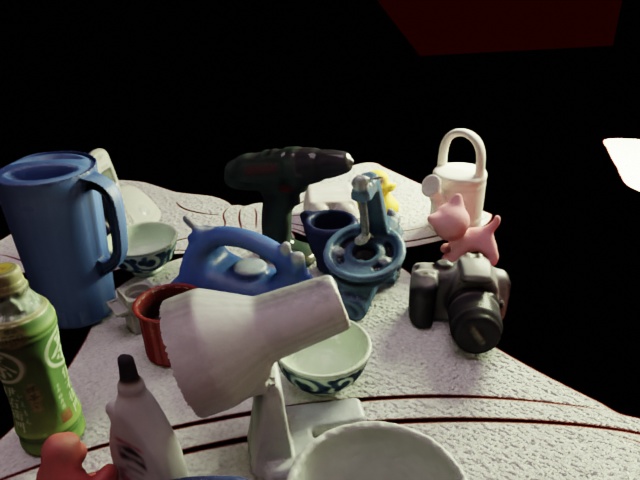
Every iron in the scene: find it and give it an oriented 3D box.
[{"bbox_3d":[-0.096,0.044,0.843,0.257,0.141,0.119,9,29,19],"label":"iron"}]

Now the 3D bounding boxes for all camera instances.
[{"bbox_3d":[0.197,0.085,0.798,0.143,0.101,0.137,3,28,7],"label":"camera"}]

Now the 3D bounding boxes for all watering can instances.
[{"bbox_3d":[0.256,-0.108,1.065,0.100,0.194,0.173,11,30,22],"label":"watering can"}]

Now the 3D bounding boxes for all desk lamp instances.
[{"bbox_3d":[-0.047,0.137,0.584,0.203,0.214,0.117,-6,28,-9],"label":"desk lamp"}]

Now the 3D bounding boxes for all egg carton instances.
[{"bbox_3d":[0.020,-0.063,1.121,0.107,0.069,0.150,-3,28,-3],"label":"egg carton"}]

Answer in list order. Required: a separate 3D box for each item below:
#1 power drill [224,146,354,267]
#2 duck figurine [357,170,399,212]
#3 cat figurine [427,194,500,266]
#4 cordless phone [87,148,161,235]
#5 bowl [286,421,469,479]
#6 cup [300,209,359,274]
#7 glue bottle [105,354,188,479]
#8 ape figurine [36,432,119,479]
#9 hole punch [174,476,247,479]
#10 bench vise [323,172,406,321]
[{"bbox_3d":[-0.051,-0.062,0.971,0.229,0.208,0.076,10,30,20],"label":"power drill"},{"bbox_3d":[0.114,-0.103,1.178,0.104,0.086,0.078,19,34,33],"label":"duck figurine"},{"bbox_3d":[0.245,-0.020,0.979,0.127,0.118,0.067,2,28,7],"label":"cat figurine"},{"bbox_3d":[-0.369,-0.089,1.060,0.094,0.185,0.147,3,28,8],"label":"cordless phone"},{"bbox_3d":[0.051,0.250,0.516,0.167,0.075,0.167,-1,28,1],"label":"bowl"},{"bbox_3d":[0.009,0.003,0.967,0.117,0.095,0.092,24,37,39],"label":"cup"},{"bbox_3d":[-0.174,0.179,0.552,0.078,0.173,0.037,11,30,23],"label":"glue bottle"},{"bbox_3d":[-0.242,0.225,0.554,0.077,0.092,0.076,12,30,24],"label":"ape figurine"},{"bbox_3d":[-0.102,0.263,0.478,0.108,0.091,0.101,-4,28,-5],"label":"hole punch"},{"bbox_3d":[0.069,-0.016,0.866,0.121,0.220,0.207,2,28,6],"label":"bench vise"}]
